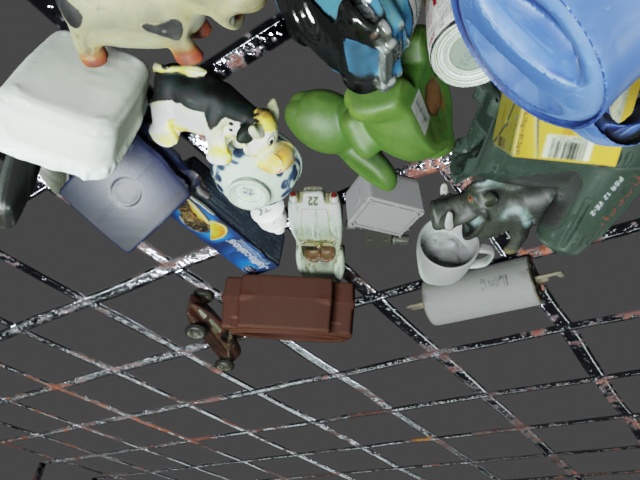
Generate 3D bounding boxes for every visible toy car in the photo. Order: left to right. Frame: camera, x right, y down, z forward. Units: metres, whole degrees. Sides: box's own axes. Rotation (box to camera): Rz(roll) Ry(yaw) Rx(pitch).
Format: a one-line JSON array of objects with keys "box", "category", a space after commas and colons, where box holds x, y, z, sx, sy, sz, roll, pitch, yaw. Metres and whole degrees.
[{"box": [-0.194, 0.169, 1.002, 0.053, 0.089, 0.201, -4, 141, 13], "category": "toy car"}, {"box": [-0.002, -0.002, 0.772, 0.074, 0.056, 0.201, 2, 144, 6], "category": "toy car"}, {"box": [0.030, -0.206, 0.447, 0.103, 0.162, 0.109, -37, 155, -10], "category": "toy car"}]

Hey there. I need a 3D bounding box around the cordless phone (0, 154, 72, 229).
[{"box": [-0.316, -0.078, 0.602, 0.089, 0.184, 0.146, 13, 148, -18], "category": "cordless phone"}]

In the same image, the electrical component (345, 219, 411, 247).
[{"box": [0.084, -0.013, 0.775, 0.094, 0.021, 0.063, 2, 144, 4], "category": "electrical component"}]

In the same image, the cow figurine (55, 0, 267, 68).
[{"box": [-0.141, -0.224, 0.477, 0.195, 0.085, 0.127, 2, 149, 8], "category": "cow figurine"}]

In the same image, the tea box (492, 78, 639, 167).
[{"box": [0.220, -0.156, 0.465, 0.098, 0.068, 0.169, 7, 111, -1], "category": "tea box"}]

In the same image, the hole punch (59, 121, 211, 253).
[{"box": [-0.217, -0.062, 0.622, 0.116, 0.092, 0.142, -34, 107, 32], "category": "hole punch"}]

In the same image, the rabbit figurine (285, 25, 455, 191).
[{"box": [0.049, -0.133, 0.572, 0.170, 0.121, 0.159, 2, 154, 36], "category": "rabbit figurine"}]

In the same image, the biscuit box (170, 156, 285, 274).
[{"box": [-0.133, -0.026, 0.754, 0.059, 0.063, 0.202, -18, 137, 31], "category": "biscuit box"}]

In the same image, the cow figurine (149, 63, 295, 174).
[{"box": [-0.102, -0.135, 0.583, 0.167, 0.068, 0.098, 19, 135, 5], "category": "cow figurine"}]

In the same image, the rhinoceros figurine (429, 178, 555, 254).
[{"box": [0.235, -0.041, 0.675, 0.190, 0.073, 0.112, -10, 142, 19], "category": "rhinoceros figurine"}]

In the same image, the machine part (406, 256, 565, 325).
[{"box": [0.249, 0.080, 0.831, 0.243, 0.079, 0.079, -17, 138, 29], "category": "machine part"}]

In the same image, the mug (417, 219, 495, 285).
[{"box": [0.188, 0.023, 0.771, 0.110, 0.081, 0.107, -2, 155, 0], "category": "mug"}]

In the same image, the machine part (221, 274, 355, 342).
[{"box": [-0.046, 0.114, 0.854, 0.201, 0.087, 0.201, 3, 165, 3], "category": "machine part"}]

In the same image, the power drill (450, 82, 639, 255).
[{"box": [0.256, -0.105, 0.565, 0.207, 0.086, 0.231, 13, 117, -9], "category": "power drill"}]
